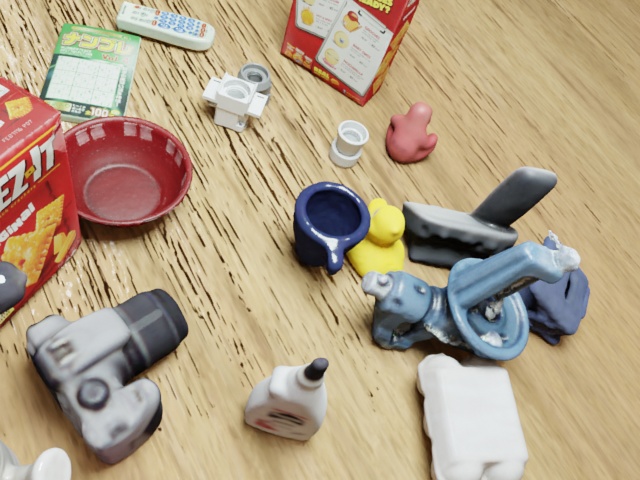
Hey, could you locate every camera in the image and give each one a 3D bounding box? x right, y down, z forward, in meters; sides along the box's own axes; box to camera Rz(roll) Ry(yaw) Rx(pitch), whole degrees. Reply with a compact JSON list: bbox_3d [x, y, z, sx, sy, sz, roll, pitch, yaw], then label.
[{"bbox_3d":[-0.188,0.112,0.549,0.137,0.100,0.143,-33,72,-32],"label":"camera"}]

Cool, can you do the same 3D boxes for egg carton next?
[{"bbox_3d":[0.162,0.198,0.624,0.107,0.069,0.150,4,57,-15],"label":"egg carton"}]

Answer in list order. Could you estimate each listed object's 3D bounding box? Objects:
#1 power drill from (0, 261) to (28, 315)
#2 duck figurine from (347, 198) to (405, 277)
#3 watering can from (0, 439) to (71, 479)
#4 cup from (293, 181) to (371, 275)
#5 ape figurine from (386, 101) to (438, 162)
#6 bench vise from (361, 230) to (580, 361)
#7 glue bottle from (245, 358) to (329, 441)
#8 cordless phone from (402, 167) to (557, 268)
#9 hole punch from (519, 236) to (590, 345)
[{"bbox_3d":[-0.337,0.101,0.442,0.230,0.208,0.075,-17,64,-26],"label":"power drill"},{"bbox_3d":[0.079,-0.003,0.718,0.078,0.086,0.104,-4,59,-20],"label":"duck figurine"},{"bbox_3d":[-0.281,0.171,0.423,0.173,0.194,0.101,-12,62,-24],"label":"watering can"},{"bbox_3d":[0.006,0.002,0.686,0.092,0.095,0.117,5,57,-14],"label":"cup"},{"bbox_3d":[0.137,-0.163,0.838,0.077,0.092,0.076,44,56,13],"label":"ape figurine"},{"bbox_3d":[0.158,0.068,0.615,0.208,0.219,0.121,-2,58,-19],"label":"bench vise"},{"bbox_3d":[-0.022,0.144,0.536,0.078,0.173,0.037,15,55,-7],"label":"glue bottle"},{"bbox_3d":[0.195,-0.044,0.721,0.148,0.185,0.094,9,56,-12],"label":"cordless phone"},{"bbox_3d":[0.305,0.063,0.745,0.101,0.091,0.109,31,54,4],"label":"hole punch"}]
